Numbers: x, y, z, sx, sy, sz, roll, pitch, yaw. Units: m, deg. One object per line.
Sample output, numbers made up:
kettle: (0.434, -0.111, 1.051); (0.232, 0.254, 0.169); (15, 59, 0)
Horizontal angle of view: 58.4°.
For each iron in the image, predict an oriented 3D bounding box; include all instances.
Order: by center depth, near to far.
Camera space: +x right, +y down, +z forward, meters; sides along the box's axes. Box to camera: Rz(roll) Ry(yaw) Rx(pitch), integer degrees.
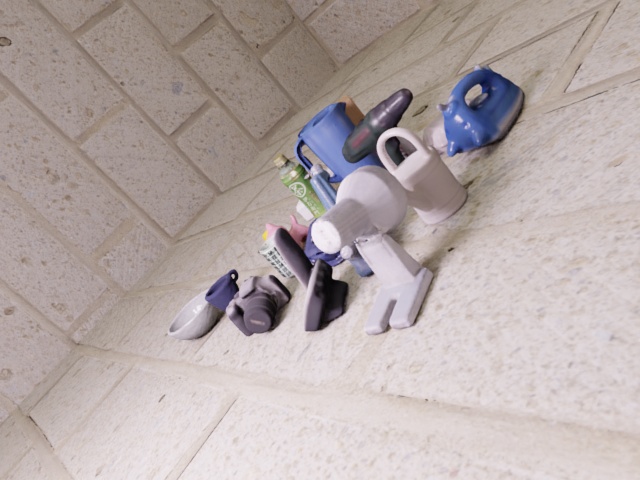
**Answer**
iron: (0.343, -0.300, 1.230); (0.118, 0.142, 0.259); (-14, 33, 56)

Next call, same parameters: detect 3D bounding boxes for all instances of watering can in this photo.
watering can: (0.183, -0.127, 1.080); (0.100, 0.194, 0.173); (-33, 20, 26)

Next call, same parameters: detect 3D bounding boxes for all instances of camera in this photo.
camera: (-0.150, 0.154, 1.290); (0.143, 0.101, 0.137); (-37, 18, 15)

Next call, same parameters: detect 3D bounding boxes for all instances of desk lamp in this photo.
desk lamp: (0.087, 0.008, 0.936); (0.117, 0.214, 0.203); (-25, 25, 43)

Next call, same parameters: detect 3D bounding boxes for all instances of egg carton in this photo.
egg carton: (0.311, -0.266, 1.338); (0.150, 0.069, 0.107); (-45, 18, -9)

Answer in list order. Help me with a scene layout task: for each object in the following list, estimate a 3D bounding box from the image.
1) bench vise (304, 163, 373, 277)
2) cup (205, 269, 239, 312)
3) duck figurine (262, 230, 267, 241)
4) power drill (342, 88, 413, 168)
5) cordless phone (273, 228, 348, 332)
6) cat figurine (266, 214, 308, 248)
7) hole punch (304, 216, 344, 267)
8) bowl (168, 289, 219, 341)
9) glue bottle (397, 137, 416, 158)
bench vise: (0.058, -0.050, 1.123); (0.121, 0.220, 0.207); (-40, 18, 8)
cup: (-0.231, 0.142, 1.499); (0.091, 0.095, 0.118); (-22, 27, 47)
duck figurine: (-0.126, 0.007, 1.605); (0.104, 0.086, 0.077); (-33, 20, 26)
power drill: (0.167, -0.207, 1.277); (0.229, 0.209, 0.076); (-26, 24, 42)
cordless phone: (-0.038, 0.072, 1.101); (0.094, 0.185, 0.147); (-36, 19, 19)
cat figurine: (-0.090, -0.013, 1.521); (0.067, 0.118, 0.128); (-17, 30, 53)
hole punch: (0.012, 0.005, 1.308); (0.108, 0.091, 0.101); (-20, 28, 50)
bowl: (-0.332, 0.218, 1.571); (0.167, 0.075, 0.167); (-37, 18, 15)
glue bottle: (0.183, -0.232, 1.359); (0.078, 0.173, 0.037); (-21, 27, 48)
